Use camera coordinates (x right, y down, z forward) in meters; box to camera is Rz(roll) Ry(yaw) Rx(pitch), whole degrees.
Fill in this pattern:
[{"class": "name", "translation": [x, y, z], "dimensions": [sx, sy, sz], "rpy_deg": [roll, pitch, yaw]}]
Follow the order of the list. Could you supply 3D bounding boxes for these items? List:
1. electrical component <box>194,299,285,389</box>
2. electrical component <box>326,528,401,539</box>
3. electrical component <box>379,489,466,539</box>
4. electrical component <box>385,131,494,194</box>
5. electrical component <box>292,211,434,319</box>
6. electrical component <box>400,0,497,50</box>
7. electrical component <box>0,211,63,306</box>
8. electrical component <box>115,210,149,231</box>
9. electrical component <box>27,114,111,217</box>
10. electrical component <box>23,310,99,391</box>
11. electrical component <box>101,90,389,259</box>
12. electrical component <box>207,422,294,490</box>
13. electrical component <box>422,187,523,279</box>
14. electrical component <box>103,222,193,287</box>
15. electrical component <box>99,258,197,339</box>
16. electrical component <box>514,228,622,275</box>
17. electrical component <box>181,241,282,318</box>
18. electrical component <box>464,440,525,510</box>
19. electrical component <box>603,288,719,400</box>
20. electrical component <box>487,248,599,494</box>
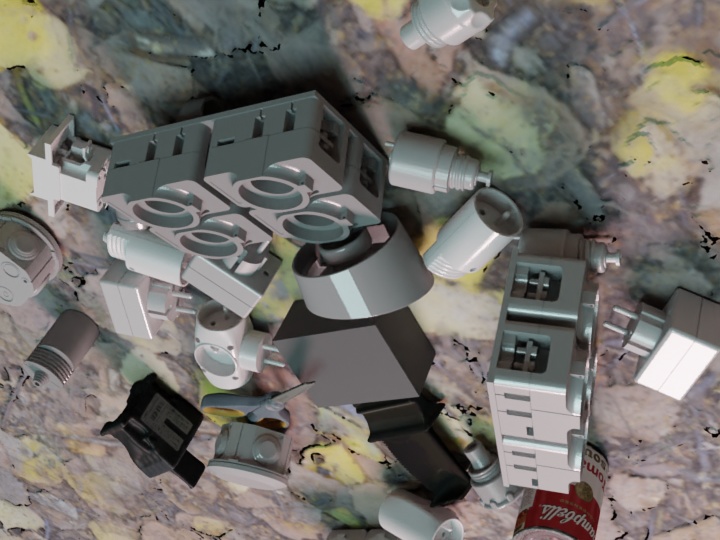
[{"class": "electrical component", "translation": [-0.106, 0.071, 0.976], "dimensions": [0.079, 0.044, 0.077], "rpy_deg": [12, 134, 15]}, {"class": "electrical component", "translation": [0.025, 0.317, 1.112], "dimensions": [0.150, 0.089, 0.061], "rpy_deg": [-10, 126, 31]}, {"class": "electrical component", "translation": [0.072, 0.251, 1.055], "dimensions": [0.079, 0.043, 0.077], "rpy_deg": [19, 180, -42]}, {"class": "electrical component", "translation": [0.056, -0.074, 0.769], "dimensions": [0.078, 0.040, 0.040], "rpy_deg": [14, 135, 12]}, {"class": "electrical component", "translation": [0.000, 0.000, 0.826], "dimensions": [0.099, 0.099, 0.064], "rpy_deg": [-10, 120, 31]}, {"class": "electrical component", "translation": [0.053, -0.162, 0.686], "dimensions": [0.062, 0.043, 0.043], "rpy_deg": [-26, 116, 41]}, {"class": "electrical component", "translation": [-0.322, -0.010, 0.995], "dimensions": [0.080, 0.051, 0.080], "rpy_deg": [13, 135, 13]}, {"class": "electrical component", "translation": [-0.191, -0.065, 0.896], "dimensions": [0.035, 0.035, 0.061], "rpy_deg": [7, 130, 19]}, {"class": "electrical component", "translation": [-0.237, -0.082, 0.895], "dimensions": [0.064, 0.042, 0.081], "rpy_deg": [19, 136, 5]}, {"class": "electrical component", "translation": [-0.293, 0.082, 1.046], "dimensions": [0.043, 0.081, 0.043], "rpy_deg": [13, 135, 14]}, {"class": "electrical component", "translation": [-0.087, -0.063, 0.801], "dimensions": [0.186, 0.060, 0.105], "rpy_deg": [-8, 153, 30]}, {"class": "electrical component", "translation": [-0.106, 0.184, 1.057], "dimensions": [0.080, 0.051, 0.080], "rpy_deg": [12, 160, 4]}, {"class": "electrical component", "translation": [0.081, -0.021, 0.805], "dimensions": [0.043, 0.043, 0.081], "rpy_deg": [34, 136, -8]}, {"class": "electrical component", "translation": [-0.184, -0.018, 0.929], "dimensions": [0.081, 0.043, 0.043], "rpy_deg": [17, 135, 10]}, {"class": "electrical component", "translation": [-0.183, 0.025, 0.966], "dimensions": [0.077, 0.047, 0.065], "rpy_deg": [9, 134, 17]}, {"class": "electrical component", "translation": [0.151, -0.010, 0.785], "dimensions": [0.078, 0.040, 0.040], "rpy_deg": [2, 131, 23]}, {"class": "electrical component", "translation": [-0.099, -0.011, 0.895], "dimensions": [0.066, 0.047, 0.076], "rpy_deg": [34, 136, -8]}, {"class": "electrical component", "translation": [0.118, 0.183, 0.979], "dimensions": [0.048, 0.048, 0.062], "rpy_deg": [-24, 108, 39]}, {"class": "electrical component", "translation": [0.221, 0.048, 0.802], "dimensions": [0.077, 0.047, 0.065], "rpy_deg": [23, 136, 4]}, {"class": "electrical component", "translation": [0.139, 0.081, 0.796], "dimensions": [0.060, 0.105, 0.186], "rpy_deg": [7, 149, 16]}]
